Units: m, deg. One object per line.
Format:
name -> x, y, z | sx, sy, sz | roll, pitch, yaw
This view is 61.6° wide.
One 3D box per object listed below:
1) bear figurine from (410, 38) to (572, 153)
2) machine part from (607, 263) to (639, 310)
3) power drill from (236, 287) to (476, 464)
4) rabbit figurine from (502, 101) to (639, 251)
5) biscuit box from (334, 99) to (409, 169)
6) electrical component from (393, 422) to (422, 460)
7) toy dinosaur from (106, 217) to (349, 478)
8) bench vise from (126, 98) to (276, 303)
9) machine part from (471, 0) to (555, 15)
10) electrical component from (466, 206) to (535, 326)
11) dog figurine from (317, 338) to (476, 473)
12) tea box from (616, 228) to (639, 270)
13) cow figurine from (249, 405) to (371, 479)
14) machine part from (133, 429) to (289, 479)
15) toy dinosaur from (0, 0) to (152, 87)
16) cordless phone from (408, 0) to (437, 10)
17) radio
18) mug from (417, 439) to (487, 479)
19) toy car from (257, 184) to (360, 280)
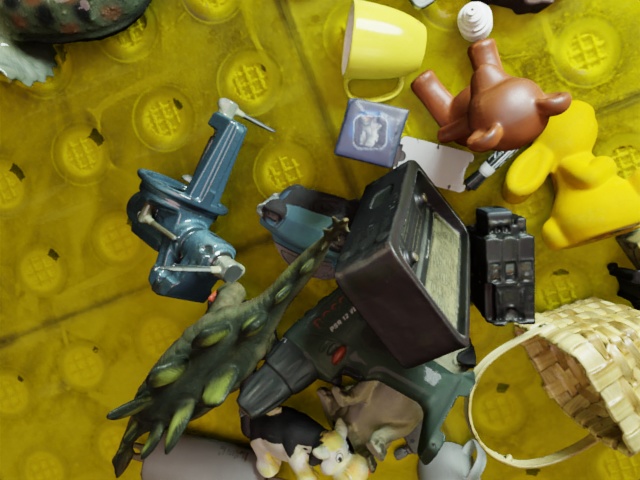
bear figurine -> 0.181, -0.158, 0.596 | 0.120, 0.196, 0.132 | -28, 93, 11
machine part -> 0.414, 0.089, 0.664 | 0.039, 0.084, 0.139 | -37, 93, 0
power drill -> 0.051, 0.155, 0.601 | 0.207, 0.085, 0.232 | 31, 65, 20
rabbit figurine -> 0.305, -0.079, 0.653 | 0.162, 0.122, 0.173 | -15, 82, 16
biscuit box -> 0.058, -0.118, 0.609 | 0.063, 0.203, 0.059 | 15, 100, 4
electrical component -> 0.134, 0.262, 0.742 | 0.094, 0.021, 0.063 | -33, 94, 8
toy dinosaur -> -0.120, 0.134, 0.622 | 0.105, 0.198, 0.471 | 40, 105, -2
bench vise -> -0.147, -0.054, 0.652 | 0.128, 0.224, 0.240 | 23, 96, -39
machine part -> 0.241, -0.359, 0.636 | 0.179, 0.056, 0.179 | 0, 97, 4
electrical component -> 0.217, 0.027, 0.658 | 0.058, 0.115, 0.134 | -5, 97, 1
dog figurine -> 0.108, 0.199, 0.712 | 0.190, 0.172, 0.121 | -28, 81, -24
tea box -> 0.464, 0.041, 0.660 | 0.098, 0.068, 0.169 | -38, 92, 9
cow figurine -> -0.017, 0.251, 0.673 | 0.167, 0.068, 0.098 | -5, 109, 37
machine part -> -0.154, 0.317, 0.749 | 0.243, 0.079, 0.079 | 12, 98, 5
toy dinosaur -> -0.299, -0.311, 0.667 | 0.405, 0.131, 0.192 | -14, 108, 3
cordless phone -> 0.053, -0.337, 0.644 | 0.146, 0.089, 0.184 | -36, 97, 8
radio -> 0.097, 0.012, 0.577 | 0.073, 0.230, 0.131 | -31, 107, 27
mug -> 0.182, 0.320, 0.703 | 0.081, 0.107, 0.109 | 41, 101, -2
toy car -> -0.001, -0.002, 0.683 | 0.162, 0.109, 0.102 | 15, 117, 12
